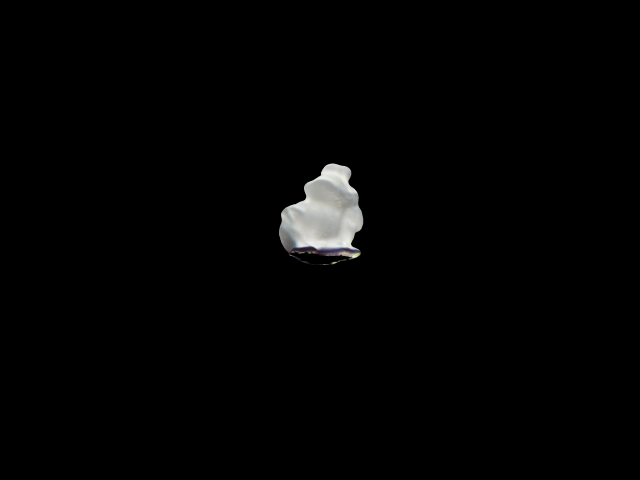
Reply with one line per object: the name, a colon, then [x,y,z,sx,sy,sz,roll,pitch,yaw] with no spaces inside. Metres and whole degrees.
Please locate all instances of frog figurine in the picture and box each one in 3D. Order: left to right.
frog figurine: [0.003,-0.043,0.850,0.137,0.162,0.121,-1,-18,4]
